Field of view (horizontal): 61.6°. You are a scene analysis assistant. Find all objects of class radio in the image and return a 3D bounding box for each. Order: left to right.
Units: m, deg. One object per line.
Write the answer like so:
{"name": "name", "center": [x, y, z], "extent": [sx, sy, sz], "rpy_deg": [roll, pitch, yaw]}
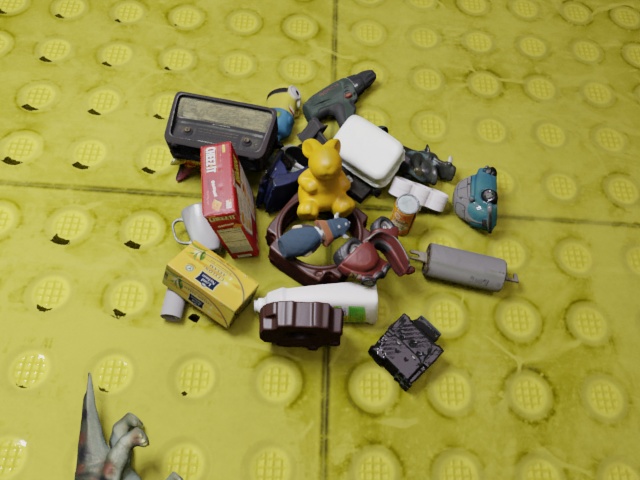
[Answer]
{"name": "radio", "center": [-0.215, -0.233, 1.172], "extent": [0.230, 0.073, 0.131], "rpy_deg": [10, 69, 4]}

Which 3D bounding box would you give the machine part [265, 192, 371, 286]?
{"name": "machine part", "center": [-0.002, -0.004, 1.181], "extent": [0.202, 0.087, 0.201], "rpy_deg": [33, 65, 13]}

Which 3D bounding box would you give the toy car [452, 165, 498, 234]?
{"name": "toy car", "center": [0.362, -0.098, 1.253], "extent": [0.103, 0.109, 0.162], "rpy_deg": [0, 53, 15]}

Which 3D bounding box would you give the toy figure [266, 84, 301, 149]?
{"name": "toy figure", "center": [-0.103, -0.311, 1.332], "extent": [0.089, 0.082, 0.180], "rpy_deg": [17, 65, 2]}

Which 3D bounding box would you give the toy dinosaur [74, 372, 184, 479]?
{"name": "toy dinosaur", "center": [-0.342, 0.433, 0.918], "extent": [0.405, 0.131, 0.192], "rpy_deg": [39, 66, 21]}

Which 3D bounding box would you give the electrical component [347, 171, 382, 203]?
{"name": "electrical component", "center": [0.099, -0.136, 1.279], "extent": [0.078, 0.045, 0.102], "rpy_deg": [-40, 72, -23]}

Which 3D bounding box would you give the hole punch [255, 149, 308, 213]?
{"name": "hole punch", "center": [-0.084, -0.123, 1.213], "extent": [0.092, 0.142, 0.116], "rpy_deg": [30, 57, 0]}

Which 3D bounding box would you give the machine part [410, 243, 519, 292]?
{"name": "machine part", "center": [0.316, 0.061, 1.180], "extent": [0.243, 0.079, 0.079], "rpy_deg": [14, 63, 1]}

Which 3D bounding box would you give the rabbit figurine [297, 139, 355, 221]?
{"name": "rabbit figurine", "center": [0.014, -0.137, 1.107], "extent": [0.122, 0.173, 0.162], "rpy_deg": [1, 67, 0]}

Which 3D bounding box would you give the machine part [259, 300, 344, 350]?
{"name": "machine part", "center": [-0.037, 0.167, 1.046], "extent": [0.179, 0.179, 0.056], "rpy_deg": [3, 65, -3]}

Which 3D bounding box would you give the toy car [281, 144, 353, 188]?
{"name": "toy car", "center": [-0.014, -0.165, 1.264], "extent": [0.202, 0.056, 0.073], "rpy_deg": [33, 50, 21]}

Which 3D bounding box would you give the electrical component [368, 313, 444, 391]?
{"name": "electrical component", "center": [0.182, 0.219, 1.099], "extent": [0.115, 0.058, 0.134], "rpy_deg": [43, 68, 14]}

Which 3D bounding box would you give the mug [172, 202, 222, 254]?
{"name": "mug", "center": [-0.262, -0.018, 1.170], "extent": [0.109, 0.080, 0.107], "rpy_deg": [-14, 75, -17]}

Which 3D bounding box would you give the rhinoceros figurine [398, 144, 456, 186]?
{"name": "rhinoceros figurine", "center": [0.234, -0.184, 1.305], "extent": [0.190, 0.073, 0.112], "rpy_deg": [21, 52, 8]}

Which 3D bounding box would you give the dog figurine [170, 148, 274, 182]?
{"name": "dog figurine", "center": [-0.240, -0.203, 1.254], "extent": [0.219, 0.108, 0.192], "rpy_deg": [-39, 75, -17]}

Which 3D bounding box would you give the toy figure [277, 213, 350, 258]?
{"name": "toy figure", "center": [-0.011, -0.010, 1.103], "extent": [0.154, 0.064, 0.058], "rpy_deg": [-21, 29, -20]}

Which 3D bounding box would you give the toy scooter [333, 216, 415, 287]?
{"name": "toy scooter", "center": [0.121, 0.038, 1.096], "extent": [0.184, 0.075, 0.135], "rpy_deg": [-35, 79, -36]}

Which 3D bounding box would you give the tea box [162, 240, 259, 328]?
{"name": "tea box", "center": [-0.224, 0.089, 1.101], "extent": [0.170, 0.068, 0.098], "rpy_deg": [33, 41, 4]}

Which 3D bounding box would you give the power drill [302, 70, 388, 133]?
{"name": "power drill", "center": [0.088, -0.326, 1.356], "extent": [0.232, 0.086, 0.207], "rpy_deg": [-25, 72, -15]}

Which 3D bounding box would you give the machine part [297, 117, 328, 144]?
{"name": "machine part", "center": [0.005, -0.227, 1.308], "extent": [0.139, 0.084, 0.039], "rpy_deg": [55, 27, 10]}
